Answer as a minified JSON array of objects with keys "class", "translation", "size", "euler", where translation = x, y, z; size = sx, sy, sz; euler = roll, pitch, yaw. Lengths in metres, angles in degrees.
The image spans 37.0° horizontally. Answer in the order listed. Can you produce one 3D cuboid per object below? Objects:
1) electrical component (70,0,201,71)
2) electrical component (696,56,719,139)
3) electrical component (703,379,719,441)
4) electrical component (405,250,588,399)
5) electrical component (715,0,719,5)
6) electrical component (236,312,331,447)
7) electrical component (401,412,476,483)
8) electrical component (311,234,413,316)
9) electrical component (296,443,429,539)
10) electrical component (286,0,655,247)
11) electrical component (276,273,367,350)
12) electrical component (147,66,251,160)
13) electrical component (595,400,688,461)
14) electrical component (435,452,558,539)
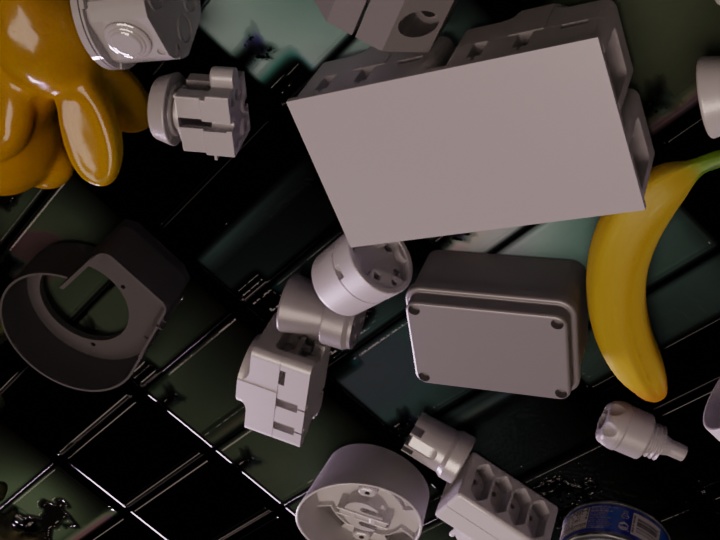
[{"class":"electrical component","translation":[-0.134,-0.162,0.646],"size":[0.051,0.080,0.080],"euler":[-1,126,18]},{"class":"electrical component","translation":[0.210,-0.096,0.567],"size":[0.055,0.045,0.045],"euler":[-8,123,28]},{"class":"electrical component","translation":[0.259,0.076,0.651],"size":[0.064,0.099,0.099],"euler":[37,132,1]},{"class":"electrical component","translation":[0.092,0.036,0.718],"size":[0.113,0.057,0.078],"euler":[5,128,21]},{"class":"electrical component","translation":[0.180,-0.164,0.530],"size":[0.044,0.044,0.065],"euler":[-20,121,35]},{"class":"electrical component","translation":[-0.060,0.083,0.829],"size":[0.056,0.050,0.089],"euler":[18,131,10]},{"class":"electrical component","translation":[0.060,0.135,0.825],"size":[0.046,0.040,0.040],"euler":[29,133,7]},{"class":"electrical component","translation":[0.000,0.000,0.733],"size":[0.055,0.055,0.047],"euler":[44,135,-13]},{"class":"electrical component","translation":[0.005,0.191,0.877],"size":[0.099,0.064,0.099],"euler":[12,130,15]},{"class":"electrical component","translation":[0.067,-0.083,0.631],"size":[0.186,0.060,0.105],"euler":[-7,124,28]},{"class":"electrical component","translation":[-0.027,0.030,0.775],"size":[0.055,0.045,0.045],"euler":[16,131,12]},{"class":"electrical component","translation":[-0.105,-0.104,0.702],"size":[0.055,0.048,0.066],"euler":[6,130,10]},{"class":"electrical component","translation":[0.198,0.116,0.751],"size":[0.061,0.035,0.035],"euler":[23,132,2]},{"class":"electrical component","translation":[0.099,0.199,0.854],"size":[0.083,0.047,0.075],"euler":[34,132,-4]}]
